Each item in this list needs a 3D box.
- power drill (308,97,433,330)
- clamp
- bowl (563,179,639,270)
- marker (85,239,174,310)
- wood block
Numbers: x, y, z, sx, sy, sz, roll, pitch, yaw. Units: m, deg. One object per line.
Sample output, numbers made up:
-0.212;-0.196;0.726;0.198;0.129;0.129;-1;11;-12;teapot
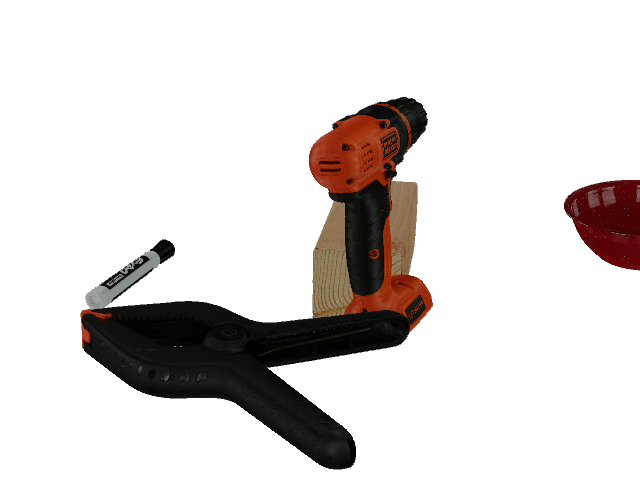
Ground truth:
0.053;-0.021;0.903;0.057;0.187;0.184;-1;18;28;power drill
-0.049;0.070;0.677;0.210;0.036;0.164;12;25;19;clamp
0.334;-0.012;1.108;0.162;0.055;0.162;-3;23;1;bowl
-0.171;0.030;0.979;0.020;0.020;0.120;0;24;29;marker
0.052;0.010;1.167;0.091;0.090;0.206;5;24;8;wood block
